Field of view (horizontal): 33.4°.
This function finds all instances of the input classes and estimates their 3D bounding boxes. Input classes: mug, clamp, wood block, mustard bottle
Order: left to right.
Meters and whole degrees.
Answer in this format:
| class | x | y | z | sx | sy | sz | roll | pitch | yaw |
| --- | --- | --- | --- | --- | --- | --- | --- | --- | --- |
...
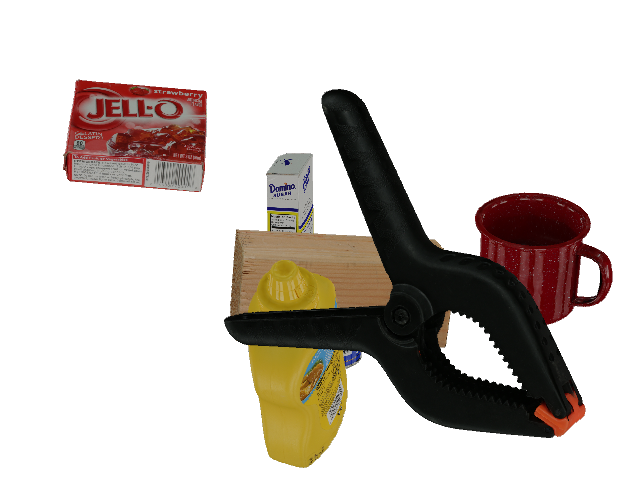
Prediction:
| class | x | y | z | sx | sy | sz | roll | pitch | yaw |
| --- | --- | --- | --- | --- | --- | --- | --- | --- | --- |
| mustard bottle | -0.016 | 0.078 | 0.761 | 0.058 | 0.096 | 0.191 | 14 | -36 | 15 |
| wood block | 0.019 | 0.048 | 1.053 | 0.206 | 0.091 | 0.090 | 3 | 15 | -10 |
| clamp | 0.050 | 0.026 | 0.566 | 0.210 | 0.165 | 0.036 | 29 | 24 | 26 |
| mug | 0.184 | 0.020 | 0.883 | 0.117 | 0.081 | 0.093 | 16 | 35 | 29 |

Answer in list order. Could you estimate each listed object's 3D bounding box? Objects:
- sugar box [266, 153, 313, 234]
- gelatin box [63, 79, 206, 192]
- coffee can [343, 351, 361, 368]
| class | x | y | z | sx | sy | sz | roll | pitch | yaw |
| --- | --- | --- | --- | --- | --- | --- | --- | --- | --- |
| sugar box | -0.035 | -0.007 | 1.252 | 0.048 | 0.176 | 0.093 | 0 | 19 | 9 |
| gelatin box | -0.120 | -0.070 | 0.702 | 0.089 | 0.073 | 0.030 | 5 | -44 | -9 |
| coffee can | 0.009 | 0.101 | 1.523 | 0.103 | 0.140 | 0.103 | 0 | 21 | 0 |
